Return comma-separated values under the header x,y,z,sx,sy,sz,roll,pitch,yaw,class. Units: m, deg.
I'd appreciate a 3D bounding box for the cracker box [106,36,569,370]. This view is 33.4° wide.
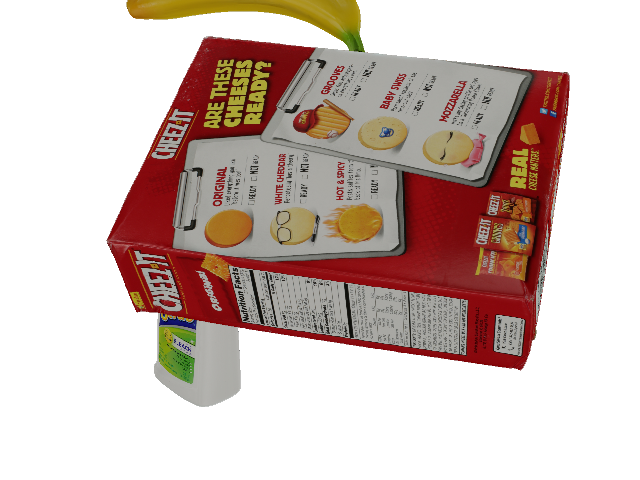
x,y,z,sx,sy,sz,roll,pitch,yaw,class
0.018,-0.026,0.578,0.214,0.164,0.072,7,-40,13,cracker box

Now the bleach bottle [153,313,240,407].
x,y,z,sx,sy,sz,roll,pitch,yaw,class
-0.130,0.042,1.097,0.067,0.251,0.103,-21,33,-37,bleach bottle

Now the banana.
x,y,z,sx,sy,sz,roll,pitch,yaw,class
-0.050,-0.185,0.821,0.198,0.069,0.037,12,-40,16,banana
